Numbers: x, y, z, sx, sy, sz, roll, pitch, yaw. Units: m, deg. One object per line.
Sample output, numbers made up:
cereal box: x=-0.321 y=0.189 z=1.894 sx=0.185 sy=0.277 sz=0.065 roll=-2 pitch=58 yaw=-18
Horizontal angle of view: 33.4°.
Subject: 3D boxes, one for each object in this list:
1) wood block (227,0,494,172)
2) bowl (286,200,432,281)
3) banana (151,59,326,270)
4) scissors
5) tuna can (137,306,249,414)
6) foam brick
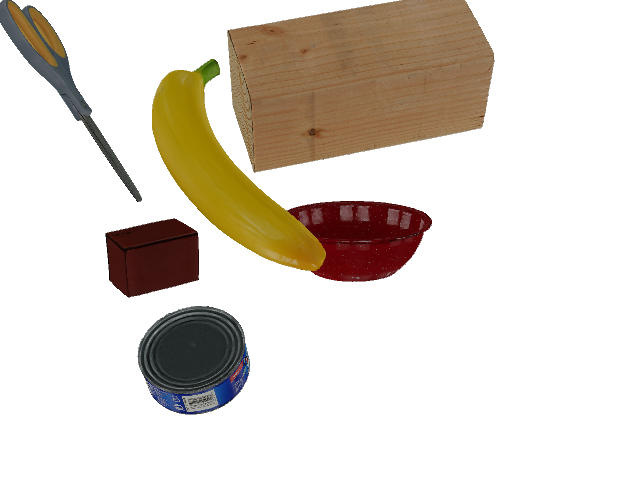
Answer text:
wood block: x=0.032 y=-0.136 z=0.912 sx=0.206 sy=0.090 sz=0.091 roll=-12 pitch=-37 yaw=-10
bowl: x=0.035 y=0.003 z=1.106 sx=0.162 sy=0.055 sz=0.162 roll=-1 pitch=16 yaw=0
banana: x=-0.065 y=-0.052 z=0.693 sx=0.069 sy=0.198 sz=0.037 roll=-18 pitch=-33 yaw=-16
scissors: x=-0.216 y=-0.130 z=0.943 sx=0.016 sy=0.201 sz=0.096 roll=-30 pitch=26 yaw=10
tuna can: x=-0.099 y=0.095 z=0.849 sx=0.086 sy=0.086 sz=0.034 roll=0 pitch=-43 yaw=9
foam brick: x=-0.164 y=0.016 z=1.044 sx=0.078 sy=0.051 sz=0.053 roll=-14 pitch=24 yaw=-28
